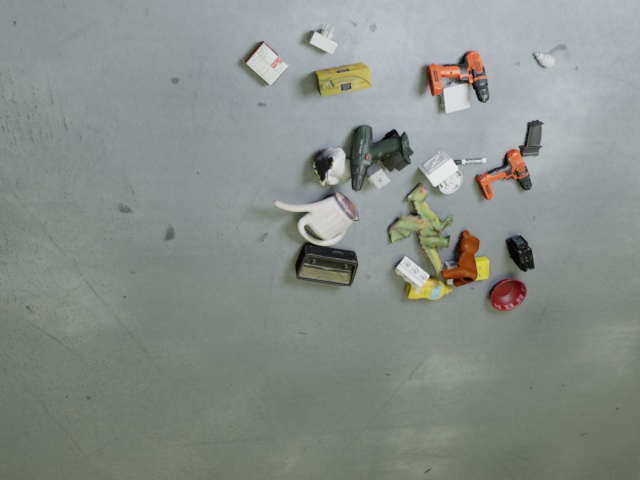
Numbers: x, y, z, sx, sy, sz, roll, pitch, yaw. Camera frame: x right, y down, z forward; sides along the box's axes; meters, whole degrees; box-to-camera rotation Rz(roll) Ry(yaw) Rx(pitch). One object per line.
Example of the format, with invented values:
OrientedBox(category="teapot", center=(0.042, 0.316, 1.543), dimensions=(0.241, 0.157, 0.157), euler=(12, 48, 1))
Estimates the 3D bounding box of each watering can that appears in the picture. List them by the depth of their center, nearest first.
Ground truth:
OrientedBox(category="watering can", center=(0.006, -0.094, 1.865), dimensions=(0.223, 0.106, 0.342), euler=(-36, 136, 12))

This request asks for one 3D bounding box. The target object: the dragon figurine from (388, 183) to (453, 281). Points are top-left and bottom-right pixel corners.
OrientedBox(category="dragon figurine", center=(0.388, -0.021, 2.005), dimensions=(0.243, 0.124, 0.402), euler=(7, 115, 7))

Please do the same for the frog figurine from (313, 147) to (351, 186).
OrientedBox(category="frog figurine", center=(0.059, -0.261, 1.825), dimensions=(0.160, 0.124, 0.135), euler=(-12, 117, -45))
